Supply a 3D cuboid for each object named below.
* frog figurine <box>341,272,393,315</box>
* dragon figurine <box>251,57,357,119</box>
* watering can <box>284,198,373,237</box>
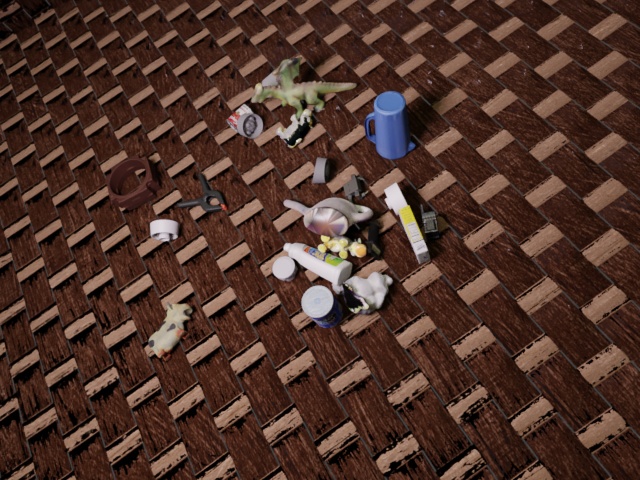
[{"bbox_3d":[0.155,0.164,1.676,0.139,0.120,0.161,29,41,34],"label":"frog figurine"},{"bbox_3d":[-0.075,-0.615,2.028,0.409,0.238,0.125,-21,57,8],"label":"dragon figurine"},{"bbox_3d":[0.005,-0.090,1.782,0.348,0.227,0.102,5,109,17],"label":"watering can"}]
